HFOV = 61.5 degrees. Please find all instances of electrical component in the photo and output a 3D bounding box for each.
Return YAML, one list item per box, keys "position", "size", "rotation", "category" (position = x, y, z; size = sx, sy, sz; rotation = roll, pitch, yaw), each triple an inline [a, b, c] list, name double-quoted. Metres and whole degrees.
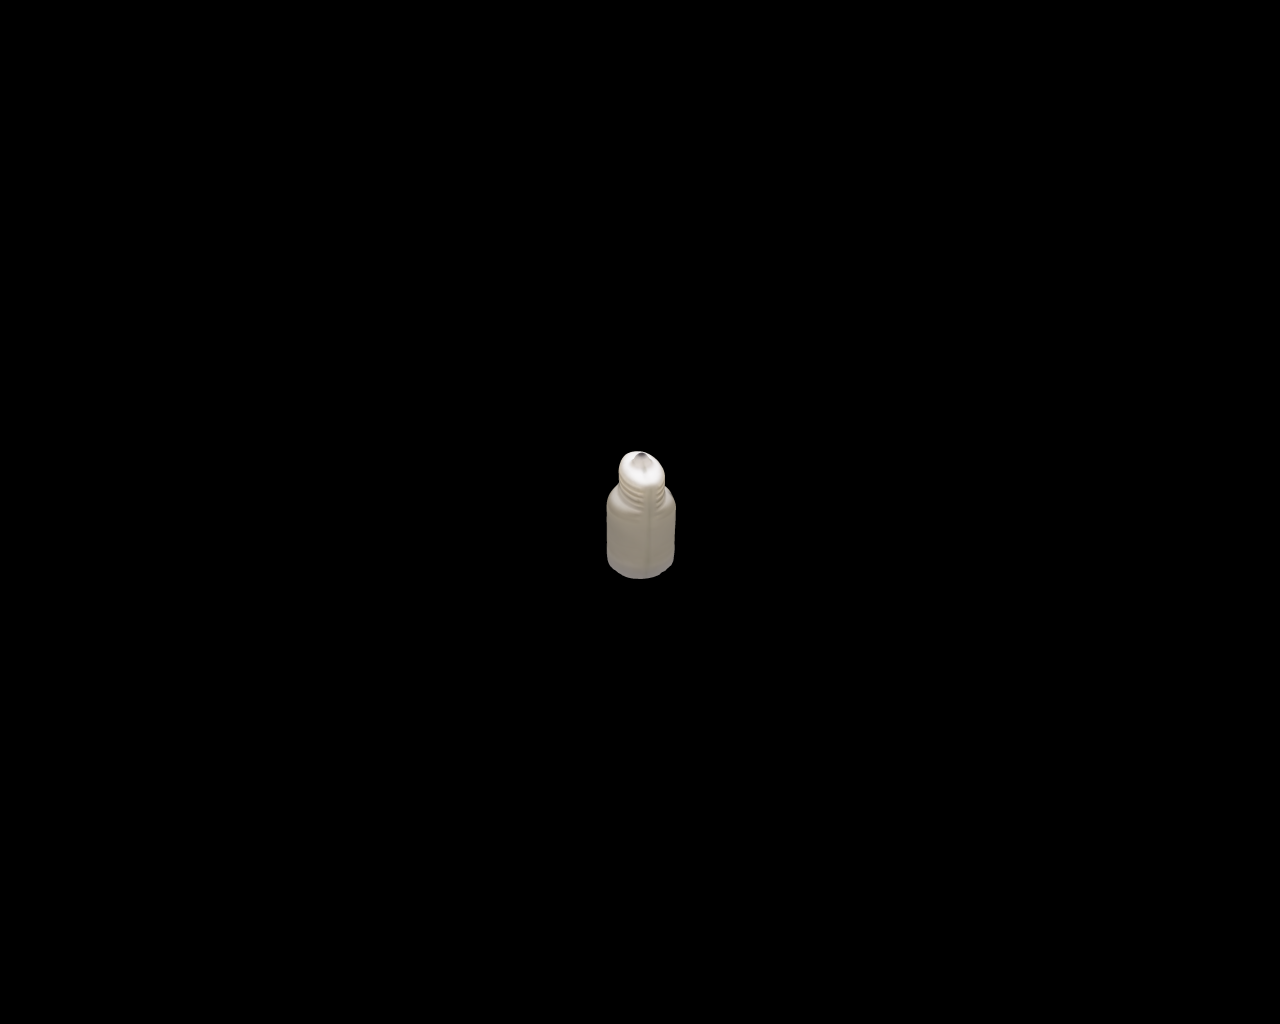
- position: [0.001, -0.003, 0.650]
  size: [0.043, 0.080, 0.043]
  rotation: [0, 35, 0]
  category: "electrical component"
